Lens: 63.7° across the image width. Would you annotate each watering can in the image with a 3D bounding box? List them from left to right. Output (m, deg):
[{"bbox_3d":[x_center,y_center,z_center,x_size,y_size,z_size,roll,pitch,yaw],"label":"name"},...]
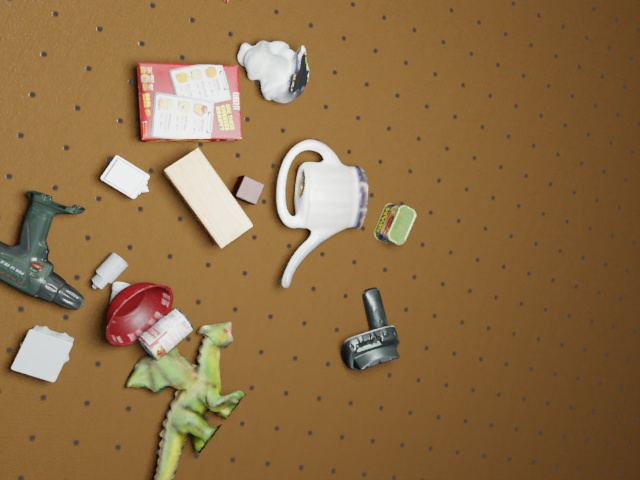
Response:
[{"bbox_3d":[0.004,-0.061,1.221,0.224,0.104,0.347,2,92,-18],"label":"watering can"}]

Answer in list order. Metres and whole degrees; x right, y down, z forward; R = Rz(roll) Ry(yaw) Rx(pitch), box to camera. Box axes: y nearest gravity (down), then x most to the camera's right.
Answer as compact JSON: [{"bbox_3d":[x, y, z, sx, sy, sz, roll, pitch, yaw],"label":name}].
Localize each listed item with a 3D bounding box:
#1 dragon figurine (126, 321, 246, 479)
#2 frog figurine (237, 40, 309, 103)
[{"bbox_3d":[-0.323,0.361,1.158,0.243,0.121,0.413,41,78,2],"label":"dragon figurine"},{"bbox_3d":[-0.111,-0.390,1.188,0.160,0.123,0.136,13,100,18],"label":"frog figurine"}]
